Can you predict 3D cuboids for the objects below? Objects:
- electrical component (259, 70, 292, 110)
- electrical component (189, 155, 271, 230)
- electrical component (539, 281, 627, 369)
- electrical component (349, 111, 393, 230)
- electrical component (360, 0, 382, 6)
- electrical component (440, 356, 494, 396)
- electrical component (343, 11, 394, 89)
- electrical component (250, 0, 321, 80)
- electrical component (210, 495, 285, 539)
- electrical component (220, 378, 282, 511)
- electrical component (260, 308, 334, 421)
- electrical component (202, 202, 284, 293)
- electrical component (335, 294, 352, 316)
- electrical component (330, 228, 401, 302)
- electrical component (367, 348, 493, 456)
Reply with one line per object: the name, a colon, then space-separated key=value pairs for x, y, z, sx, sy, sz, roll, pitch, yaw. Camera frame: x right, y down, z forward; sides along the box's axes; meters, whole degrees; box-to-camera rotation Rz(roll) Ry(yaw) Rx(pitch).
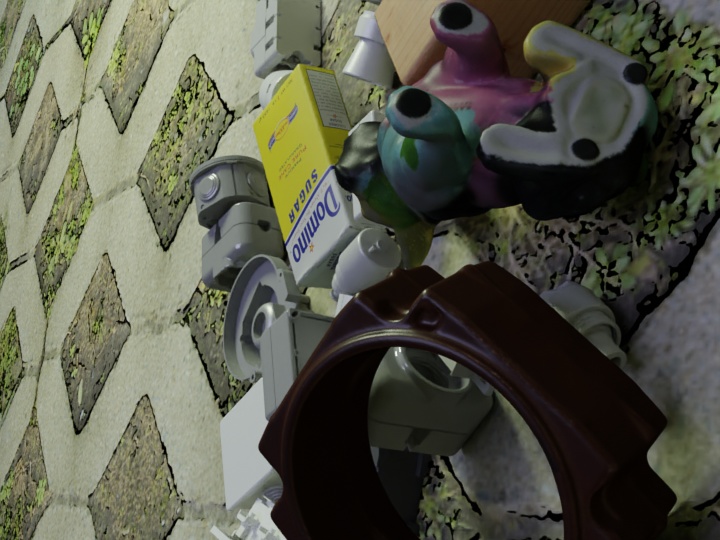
electrical component: x=-0.067 y=-0.165 z=1.034 sx=0.047 sy=0.055 sz=0.055 roll=33 pitch=107 yaw=63
electrical component: x=-0.129 y=-0.075 z=1.079 sx=0.080 sy=0.080 sz=0.051 roll=-43 pitch=49 yaw=44
electrical component: x=0.131 y=0.038 z=0.628 sx=0.043 sy=0.043 sz=0.062 roll=-65 pitch=33 yaw=20
electrical component: x=0.032 y=-0.086 z=0.841 sx=0.076 sy=0.047 sz=0.083 roll=-38 pitch=48 yaw=48
electrical component: x=0.032 y=-0.278 z=0.904 sx=0.078 sy=0.057 sz=0.113 roll=32 pitch=107 yaw=59
electrical component: x=0.082 y=0.042 z=0.689 sx=0.042 sy=0.064 sz=0.081 roll=-67 pitch=31 yaw=20
electrical component: x=0.014 y=-0.187 z=0.912 sx=0.045 sy=0.045 sz=0.055 roll=31 pitch=105 yaw=59
electrical component: x=-0.075 y=-0.234 z=1.076 sx=0.056 sy=0.050 sz=0.089 roll=-32 pitch=52 yaw=51
electrical component: x=-0.058 y=0.230 z=0.853 sx=0.063 sy=0.079 sz=0.121 roll=-58 pitch=28 yaw=-10
electrical component: x=-0.079 y=0.154 z=0.934 sx=0.099 sy=0.048 sz=0.099 roll=-47 pitch=41 yaw=42
electrical component: x=-0.044 y=0.090 z=0.886 sx=0.061 sy=0.062 sz=0.096 roll=-43 pitch=44 yaw=44
electrical component: x=-0.116 y=-0.017 z=1.059 sx=0.095 sy=0.054 sz=0.059 roll=-38 pitch=48 yaw=48
electrical component: x=-0.003 y=0.062 z=0.846 sx=0.043 sy=0.043 sz=0.081 roll=9 pitch=87 yaw=60
electrical component: x=0.000 y=0.000 z=0.868 sx=0.078 sy=0.040 sz=0.040 roll=-47 pitch=41 yaw=41
electrical component: x=0.037 y=0.082 z=0.718 sx=0.059 sy=0.095 sz=0.053 roll=-58 pitch=35 yaw=30
